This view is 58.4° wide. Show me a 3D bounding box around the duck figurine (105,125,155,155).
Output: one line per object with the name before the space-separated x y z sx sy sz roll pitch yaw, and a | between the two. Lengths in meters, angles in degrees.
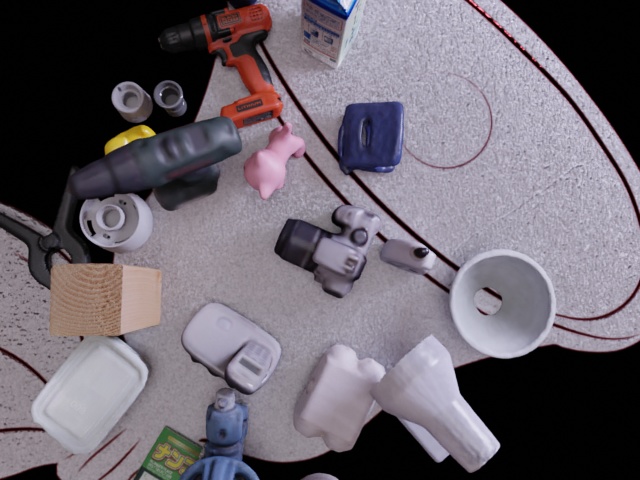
duck figurine | -0.299 -0.136 0.884 0.077 0.086 0.104 37 85 0

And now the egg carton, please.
egg carton | 0.029 0.242 0.881 0.107 0.069 0.150 26 85 -1

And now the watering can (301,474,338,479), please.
watering can | 0.009 0.405 0.805 0.173 0.194 0.101 -35 88 -5

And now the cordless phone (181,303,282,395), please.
cordless phone | -0.132 0.160 0.821 0.147 0.185 0.094 31 85 0

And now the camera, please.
camera | 0.008 0.003 0.883 0.137 0.100 0.143 24 85 -1

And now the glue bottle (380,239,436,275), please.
glue bottle | 0.138 0.023 0.852 0.078 0.173 0.037 23 85 -1

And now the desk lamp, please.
desk lamp | 0.164 0.235 0.817 0.118 0.213 0.203 -41 89 -5

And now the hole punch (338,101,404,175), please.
hole punch | 0.079 -0.161 0.904 0.101 0.091 0.109 4 85 -3

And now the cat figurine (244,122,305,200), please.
cat figurine | -0.074 -0.124 0.879 0.067 0.117 0.128 28 85 0

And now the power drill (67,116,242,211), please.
power drill | -0.219 -0.100 0.824 0.229 0.208 0.075 -25 87 -4

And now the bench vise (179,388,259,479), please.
bench vise | -0.151 0.322 0.790 0.121 0.219 0.207 -16 86 -4

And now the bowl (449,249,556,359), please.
bowl | 0.277 0.100 0.903 0.167 0.074 0.167 0 86 -3

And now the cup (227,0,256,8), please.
cup | -0.140 -0.404 0.909 0.118 0.095 0.092 -18 87 -4
